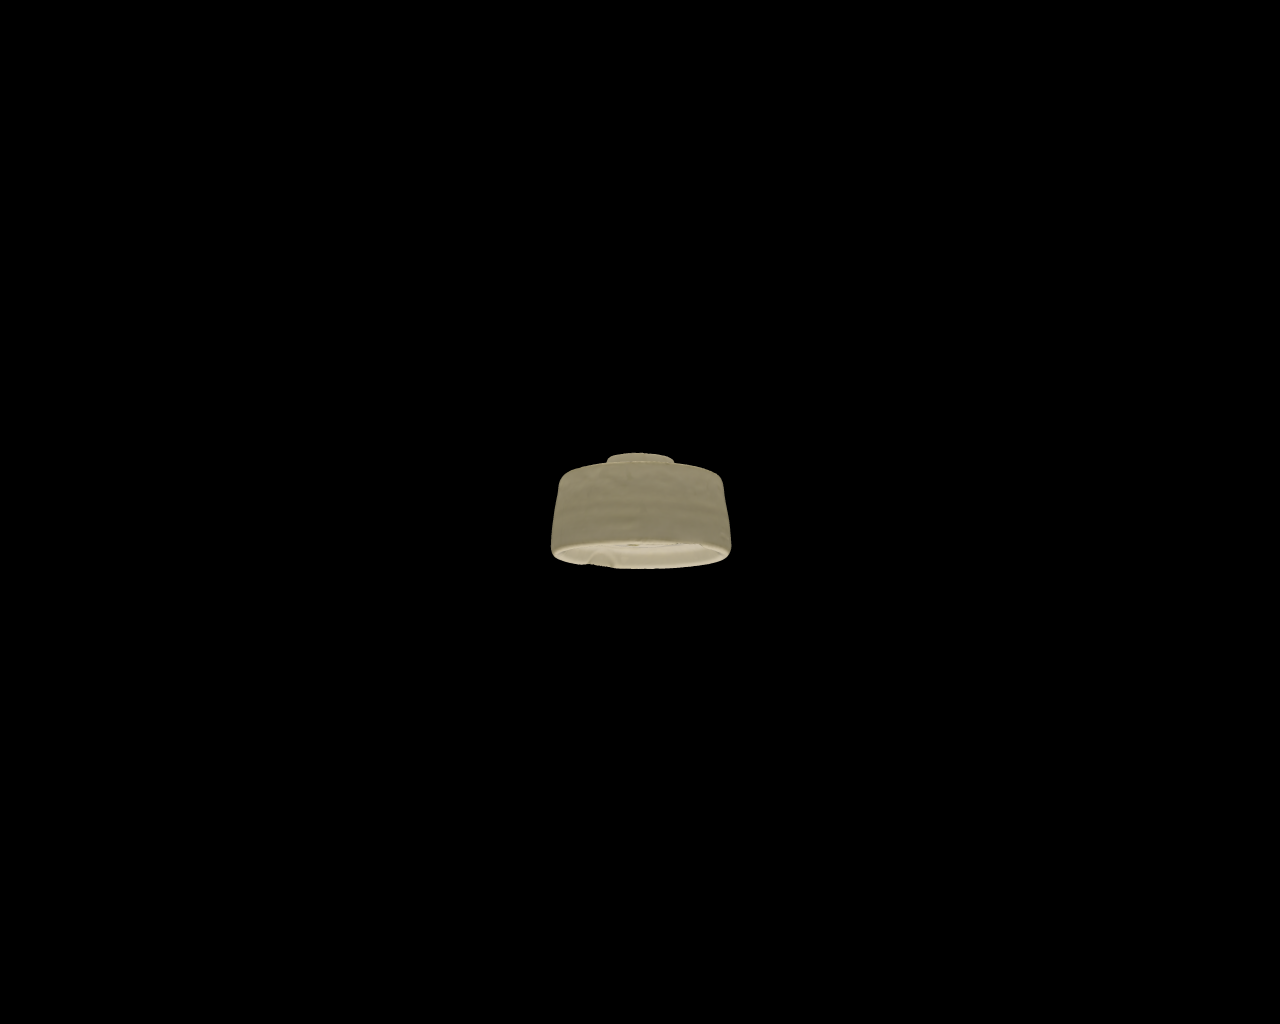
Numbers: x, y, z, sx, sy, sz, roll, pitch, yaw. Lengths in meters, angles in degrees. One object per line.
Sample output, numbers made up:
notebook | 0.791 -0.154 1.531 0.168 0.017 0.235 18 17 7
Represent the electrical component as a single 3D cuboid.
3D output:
electrical component | 0.001 -0.003 0.650 0.108 0.060 0.108 0 -11 0
